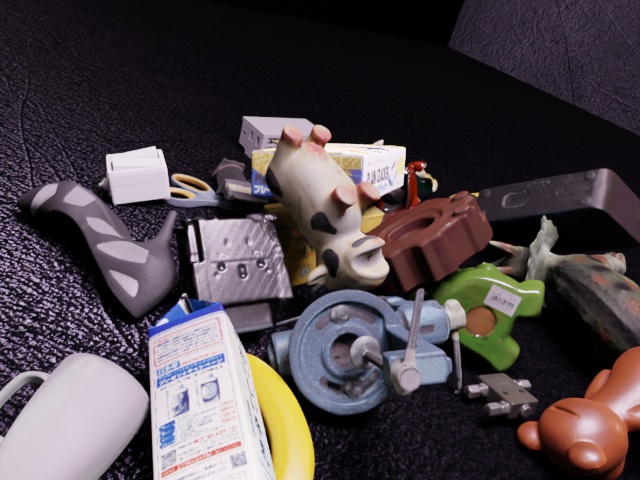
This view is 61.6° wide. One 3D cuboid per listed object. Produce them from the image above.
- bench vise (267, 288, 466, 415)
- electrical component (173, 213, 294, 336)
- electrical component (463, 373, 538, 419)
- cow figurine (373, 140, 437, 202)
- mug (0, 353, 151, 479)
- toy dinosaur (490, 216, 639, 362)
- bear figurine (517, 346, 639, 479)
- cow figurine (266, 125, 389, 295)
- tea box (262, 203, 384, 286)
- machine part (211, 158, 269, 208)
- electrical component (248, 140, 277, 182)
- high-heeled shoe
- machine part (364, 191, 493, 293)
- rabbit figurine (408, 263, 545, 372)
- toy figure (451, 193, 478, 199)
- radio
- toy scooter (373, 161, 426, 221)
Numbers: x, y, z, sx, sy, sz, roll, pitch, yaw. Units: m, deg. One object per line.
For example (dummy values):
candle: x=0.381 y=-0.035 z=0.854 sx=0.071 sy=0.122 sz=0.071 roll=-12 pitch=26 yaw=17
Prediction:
bench vise: x=0.066 y=0.106 z=0.523 sx=0.224 sy=0.128 sz=0.240 roll=2 pitch=-2 yaw=-11
electrical component: x=-0.095 y=0.039 z=0.603 sx=0.115 sy=0.058 sz=0.134 roll=-7 pitch=77 yaw=-29
electrical component: x=0.211 y=0.176 z=0.606 sx=0.094 sy=0.021 sz=0.063 roll=2 pitch=18 yaw=-26
cow figurine: x=0.122 y=-0.121 z=0.952 sx=0.167 sy=0.098 sz=0.068 roll=37 pitch=52 yaw=-9
mug: x=-0.202 y=0.145 z=0.404 sx=0.110 sy=0.080 sz=0.107 roll=23 pitch=39 yaw=2
toy dinosaur: x=0.383 y=0.097 z=0.702 sx=0.192 sy=0.131 sz=0.405 roll=13 pitch=22 yaw=-30
bear figurine: x=0.320 y=0.201 z=0.563 sx=0.196 sy=0.120 sz=0.132 roll=-31 pitch=95 yaw=-22
cow figurine: x=0.006 y=-0.023 z=0.614 sx=0.085 sy=0.127 sz=0.195 roll=-19 pitch=65 yaw=-44
tea box: x=-0.002 y=-0.002 z=0.741 sx=0.169 sy=0.098 sz=0.068 roll=-14 pitch=40 yaw=-40
machine part: x=-0.133 y=-0.089 z=0.861 sx=0.084 sy=0.039 sz=0.139 roll=2 pitch=27 yaw=-27
electrical component: x=-0.076 y=-0.118 z=0.911 sx=0.078 sy=0.102 sz=0.045 roll=40 pitch=28 yaw=-12
high-heeled shoe: x=-0.277 y=0.014 z=0.632 sx=0.249 sy=0.086 sz=0.145 roll=5 pitch=57 yaw=15
machine part: x=0.123 y=0.001 z=0.684 sx=0.179 sy=0.056 sz=0.179 roll=-26 pitch=14 yaw=7
rabbit figurine: x=0.199 y=0.083 z=0.716 sx=0.159 sy=0.121 sz=0.170 roll=16 pitch=10 yaw=13
toy figure: x=0.311 y=-0.054 z=1.010 sx=0.180 sy=0.082 sz=0.089 roll=-15 pitch=22 yaw=-32
radio: x=0.365 y=-0.036 z=0.849 sx=0.131 sy=0.073 sz=0.230 roll=33 pitch=-26 yaw=-32
toy scooter: x=0.109 y=-0.082 z=0.897 sx=0.184 sy=0.135 sz=0.075 roll=19 pitch=31 yaw=6
